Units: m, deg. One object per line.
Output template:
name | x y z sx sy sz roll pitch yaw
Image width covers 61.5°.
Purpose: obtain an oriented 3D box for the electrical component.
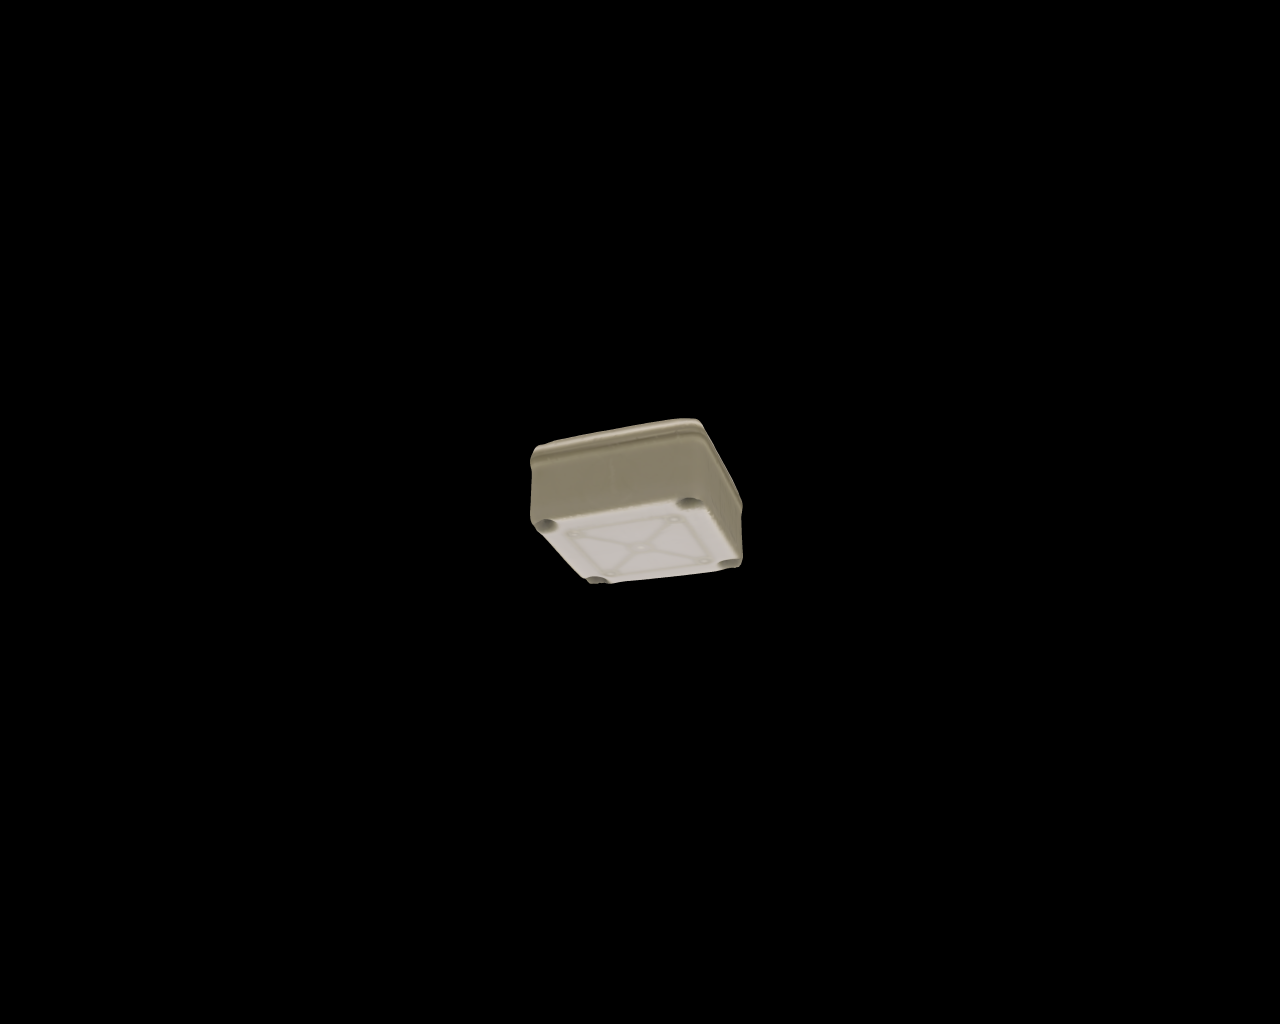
electrical component | 0.001 -0.003 0.650 0.109 0.056 0.108 -8 -28 16
